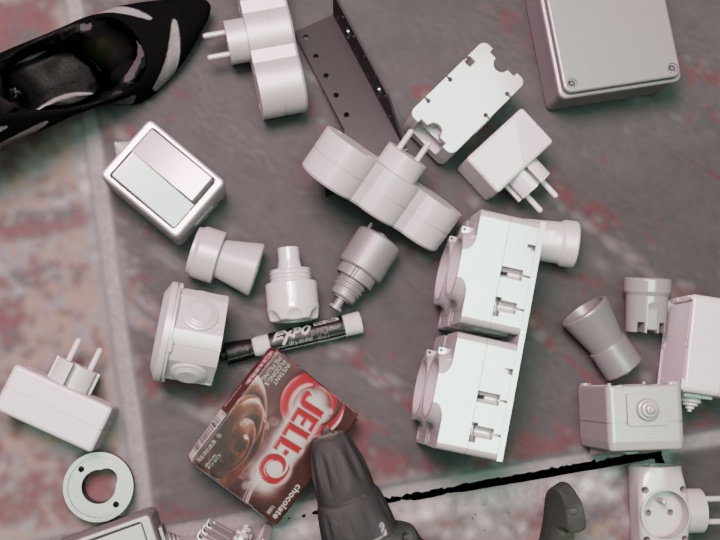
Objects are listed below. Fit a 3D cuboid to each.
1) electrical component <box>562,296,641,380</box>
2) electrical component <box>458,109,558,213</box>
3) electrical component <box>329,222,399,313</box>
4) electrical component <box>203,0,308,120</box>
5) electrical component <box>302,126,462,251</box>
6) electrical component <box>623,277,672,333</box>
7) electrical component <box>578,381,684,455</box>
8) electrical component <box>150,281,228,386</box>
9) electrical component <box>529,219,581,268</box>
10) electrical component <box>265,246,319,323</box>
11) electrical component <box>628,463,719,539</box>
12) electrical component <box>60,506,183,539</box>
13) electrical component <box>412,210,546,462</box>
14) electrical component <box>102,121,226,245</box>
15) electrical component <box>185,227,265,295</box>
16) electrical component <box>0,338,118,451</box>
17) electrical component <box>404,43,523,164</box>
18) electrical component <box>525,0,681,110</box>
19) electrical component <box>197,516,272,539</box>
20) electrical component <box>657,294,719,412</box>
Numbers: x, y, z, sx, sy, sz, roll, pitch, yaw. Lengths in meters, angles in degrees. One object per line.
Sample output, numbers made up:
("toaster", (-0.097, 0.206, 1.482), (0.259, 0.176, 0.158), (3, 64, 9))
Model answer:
("electrical component", (0.208, 0.060, 0.912), (0.044, 0.044, 0.065), (-35, 93, -8))
("electrical component", (0.135, -0.084, 0.916), (0.066, 0.047, 0.076), (-43, 90, -8))
("electrical component", (0.000, 0.000, 0.897), (0.040, 0.040, 0.078), (33, 82, -2))
("electrical component", (-0.094, -0.193, 0.901), (0.074, 0.052, 0.138), (-12, 85, -7))
("electrical component", (0.029, -0.079, 0.876), (0.138, 0.052, 0.073), (30, 102, -24))
("electrical component", (0.245, 0.030, 0.920), (0.040, 0.040, 0.046), (3, 90, -6))
("electrical component", (0.222, 0.122, 0.878), (0.062, 0.096, 0.061), (-1, 84, -5))
("electrical component", (-0.137, 0.052, 0.858), (0.051, 0.080, 0.080), (11, 83, -10))
("electrical component", (0.161, -0.024, 0.917), (0.046, 0.040, 0.040), (7, 83, 1))
("electrical component", (-0.057, 0.012, 0.888), (0.043, 0.043, 0.062), (-4, 83, -6))
("electrical component", (0.266, 0.202, 0.900), (0.079, 0.044, 0.077), (0, 84, -6))
("electrical component", (-0.186, 0.228, 0.843), (0.096, 0.061, 0.061), (-18, 86, -8))
("electrical component", (0.091, 0.053, 0.867), (0.060, 0.105, 0.186), (12, 83, -4))
("electrical component", (-0.164, -0.075, 0.877), (0.096, 0.061, 0.061), (40, 82, -1))
("electrical component", (-0.111, -0.008, 0.884), (0.055, 0.045, 0.045), (18, 83, -3))
("electrical component", (-0.233, 0.093, 0.860), (0.083, 0.047, 0.075), (25, 82, -3))
("electrical component", (0.086, -0.139, 0.912), (0.050, 0.055, 0.089), (45, 82, 0))
("electrical component", (0.209, -0.202, 0.931), (0.109, 0.056, 0.108), (-10, 85, -7))
("electrical component", (-0.102, 0.228, 0.822), (0.063, 0.121, 0.078), (29, 82, 1))
("electrical component", (0.292, 0.073, 0.908), (0.061, 0.061, 0.096), (9, 83, -5))
